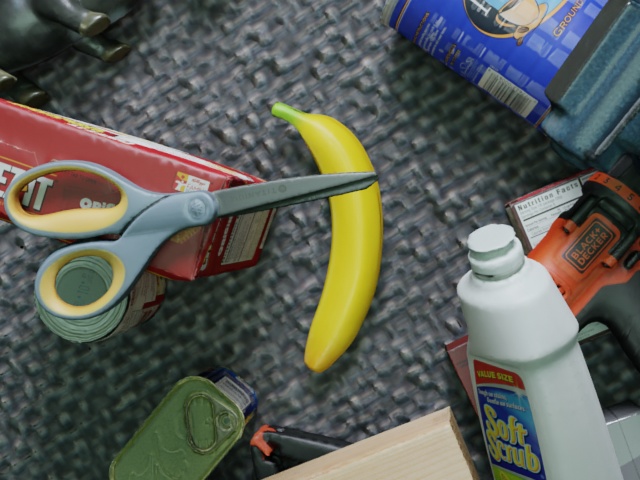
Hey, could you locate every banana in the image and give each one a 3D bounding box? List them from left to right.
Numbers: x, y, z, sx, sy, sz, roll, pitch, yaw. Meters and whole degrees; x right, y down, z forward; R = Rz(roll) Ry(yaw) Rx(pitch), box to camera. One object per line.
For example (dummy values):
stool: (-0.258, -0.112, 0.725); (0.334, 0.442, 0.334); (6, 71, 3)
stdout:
banana: (0.012, -0.005, 0.770); (0.070, 0.037, 0.198); (-7, 91, 13)

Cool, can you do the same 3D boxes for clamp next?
clamp: (0.037, 0.207, 0.769); (0.164, 0.036, 0.210); (-39, 87, 6)

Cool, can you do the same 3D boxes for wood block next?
wood block: (0.008, 0.194, 0.708); (0.206, 0.090, 0.091); (-23, 86, 6)

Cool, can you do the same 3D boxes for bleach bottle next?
bleach bottle: (0.132, 0.099, 0.667); (0.068, 0.103, 0.251); (-30, 119, -16)

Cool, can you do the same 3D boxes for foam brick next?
foam brick: (0.133, 0.083, 0.749); (0.078, 0.051, 0.053); (-25, 86, 6)

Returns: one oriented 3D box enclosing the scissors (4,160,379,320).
scissors: (-0.073, 0.002, 0.574); (0.202, 0.016, 0.096); (6, 95, 6)

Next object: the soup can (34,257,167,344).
soup can: (-0.153, 0.034, 0.755); (0.068, 0.102, 0.068); (0, 92, 6)

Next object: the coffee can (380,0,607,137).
coffee can: (0.127, -0.151, 0.721); (0.140, 0.102, 0.103); (36, 94, 4)

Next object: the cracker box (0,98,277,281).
cracker box: (-0.124, -0.030, 0.694); (0.164, 0.213, 0.072); (18, 93, 5)

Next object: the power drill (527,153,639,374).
power drill: (0.238, 0.031, 0.696); (0.188, 0.057, 0.184); (42, 90, 6)

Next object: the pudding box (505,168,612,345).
pudding box: (0.193, 0.008, 0.748); (0.090, 0.039, 0.113); (-23, 87, 5)

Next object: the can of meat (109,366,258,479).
can of meat: (-0.092, 0.140, 0.759); (0.057, 0.084, 0.102); (39, 95, 5)
